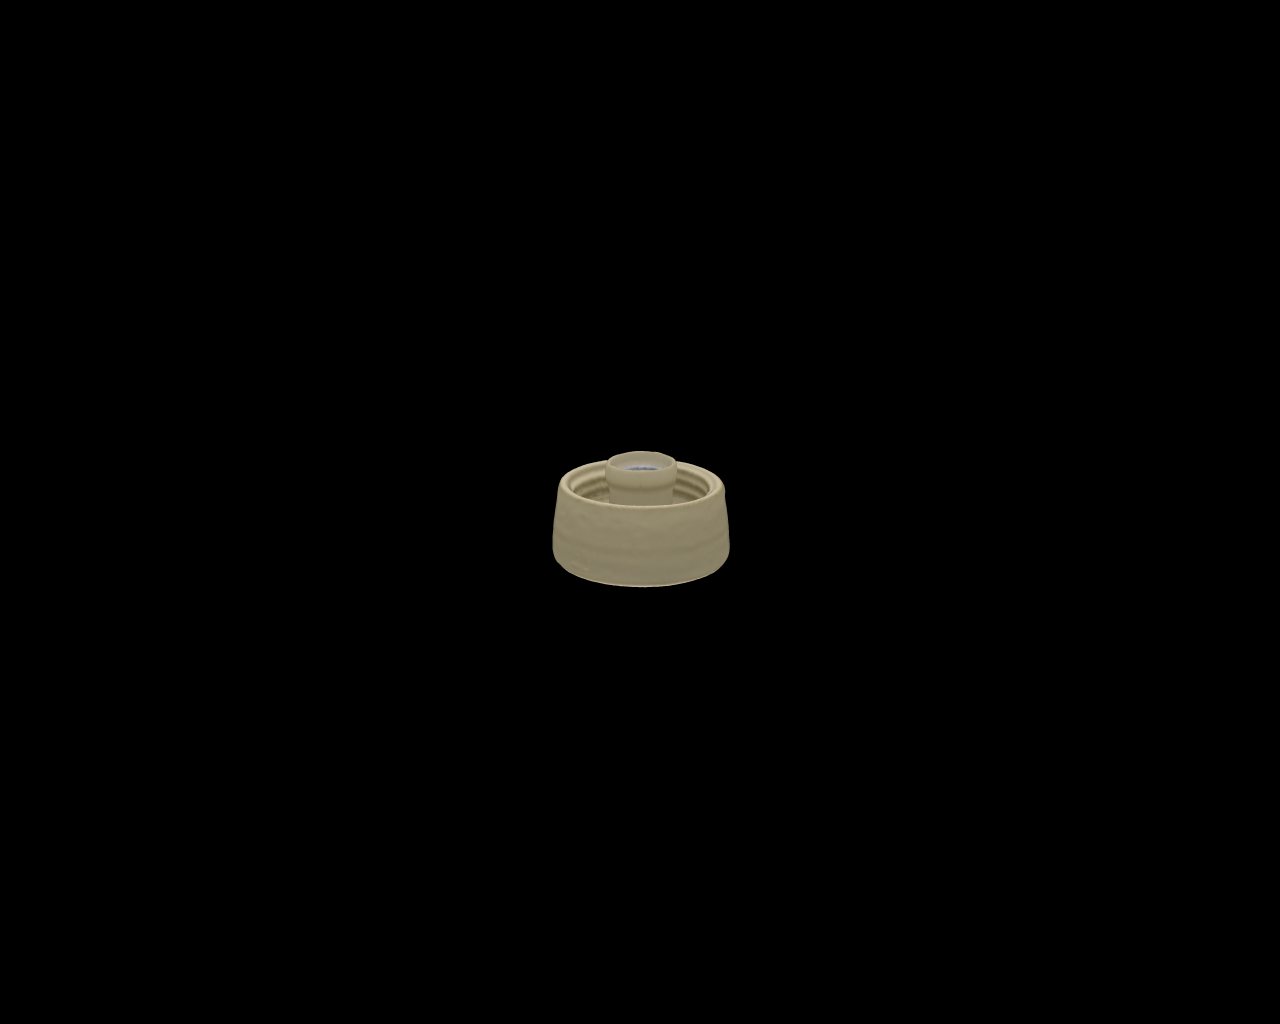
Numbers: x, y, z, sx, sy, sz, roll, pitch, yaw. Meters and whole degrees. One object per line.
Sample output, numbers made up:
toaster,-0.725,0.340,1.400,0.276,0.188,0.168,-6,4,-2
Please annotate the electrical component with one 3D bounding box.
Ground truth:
electrical component,0.001,-0.003,0.650,0.108,0.060,0.108,0,19,0
